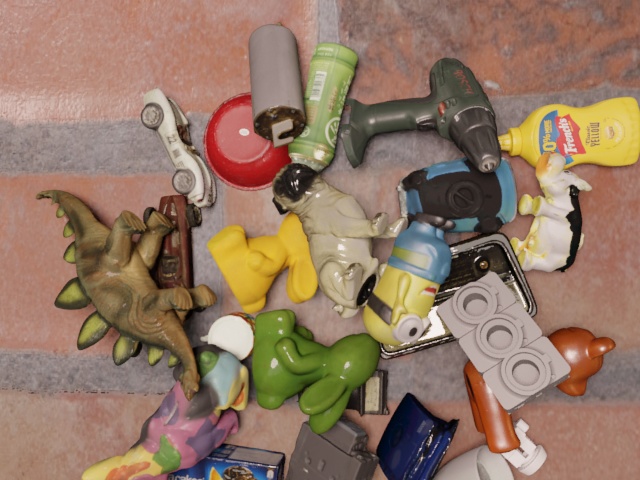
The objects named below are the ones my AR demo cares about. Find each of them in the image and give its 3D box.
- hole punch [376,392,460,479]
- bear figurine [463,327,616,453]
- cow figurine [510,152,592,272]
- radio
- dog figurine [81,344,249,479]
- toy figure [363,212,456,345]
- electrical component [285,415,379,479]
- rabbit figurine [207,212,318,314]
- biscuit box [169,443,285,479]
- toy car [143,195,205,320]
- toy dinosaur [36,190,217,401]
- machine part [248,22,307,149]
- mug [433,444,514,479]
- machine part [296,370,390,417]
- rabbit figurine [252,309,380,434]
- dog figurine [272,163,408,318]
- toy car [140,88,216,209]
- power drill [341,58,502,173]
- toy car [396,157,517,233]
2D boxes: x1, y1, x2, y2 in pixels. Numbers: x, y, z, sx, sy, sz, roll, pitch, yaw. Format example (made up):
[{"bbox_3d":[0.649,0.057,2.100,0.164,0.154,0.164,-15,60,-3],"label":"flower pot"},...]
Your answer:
[{"bbox_3d":[0.134,0.288,0.761,0.092,0.115,0.142,31,91,16],"label":"hole punch"},{"bbox_3d":[0.304,0.196,0.742,0.196,0.120,0.132,-13,89,1],"label":"bear figurine"},{"bbox_3d":[0.335,-0.037,0.757,0.098,0.068,0.167,8,106,-4],"label":"cow figurine"},{"bbox_3d":[0.178,0.077,0.781,0.230,0.073,0.131,-18,85,6],"label":"radio"},{"bbox_3d":[-0.205,0.261,0.731,0.109,0.219,0.191,29,122,21],"label":"dog figurine"},{"bbox_3d":[0.119,0.052,0.706,0.082,0.089,0.180,19,87,-27],"label":"toy figure"},{"bbox_3d":[0.016,0.323,0.777,0.115,0.058,0.134,20,91,35],"label":"electrical component"},{"bbox_3d":[-0.063,0.022,0.799,0.173,0.122,0.162,-34,86,-14],"label":"rabbit figurine"},{"bbox_3d":[-0.159,0.349,0.818,0.203,0.059,0.062,5,88,8],"label":"biscuit box"},{"bbox_3d":[-0.232,0.029,0.848,0.089,0.053,0.202,-3,88,10],"label":"toy car"},{"bbox_3d":[-0.299,0.047,0.786,0.198,0.105,0.472,-46,61,13],"label":"toy dinosaur"},{"bbox_3d":[-0.066,-0.234,0.796,0.079,0.079,0.243,-10,62,7],"label":"machine part"},{"bbox_3d":[0.202,0.350,0.745,0.081,0.109,0.107,48,128,1],"label":"mug"},{"bbox_3d":[0.034,0.228,0.812,0.139,0.039,0.084,-2,95,5],"label":"machine part"},{"bbox_3d":[-0.004,0.172,0.738,0.170,0.121,0.159,-6,49,16],"label":"rabbit figurine"},{"bbox_3d":[0.001,-0.004,0.746,0.191,0.121,0.172,25,89,27],"label":"dog figurine"},{"bbox_3d":[-0.219,-0.141,0.842,0.056,0.073,0.201,-28,84,6],"label":"toy car"},{"bbox_3d":[0.136,-0.163,0.753,0.207,0.085,0.232,-13,47,22],"label":"power drill"},{"bbox_3d":[0.194,-0.060,0.772,0.162,0.103,0.109,-9,91,13],"label":"toy car"}]
